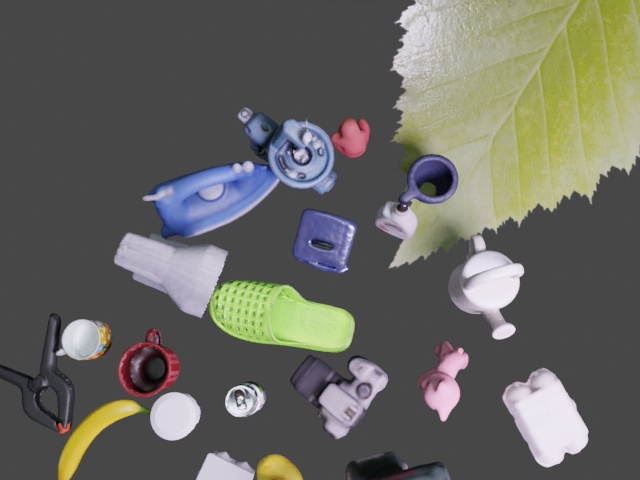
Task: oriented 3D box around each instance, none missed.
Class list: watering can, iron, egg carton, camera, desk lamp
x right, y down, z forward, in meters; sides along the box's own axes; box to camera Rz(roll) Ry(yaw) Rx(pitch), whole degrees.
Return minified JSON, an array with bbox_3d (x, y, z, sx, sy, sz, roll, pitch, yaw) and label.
[{"bbox_3d":[0.289,0.077,0.973,0.101,0.194,0.173,-33,80,-4],"label":"watering can"},{"bbox_3d":[-0.194,-0.100,1.050,0.258,0.141,0.118,-23,79,-2],"label":"iron"},{"bbox_3d":[0.389,0.305,0.989,0.107,0.069,0.150,-28,79,-3],"label":"egg carton"},{"bbox_3d":[0.026,0.252,0.996,0.136,0.101,0.143,38,83,8],"label":"camera"},{"bbox_3d":[-0.250,0.052,0.986,0.203,0.213,0.118,20,81,6],"label":"desk lamp"}]

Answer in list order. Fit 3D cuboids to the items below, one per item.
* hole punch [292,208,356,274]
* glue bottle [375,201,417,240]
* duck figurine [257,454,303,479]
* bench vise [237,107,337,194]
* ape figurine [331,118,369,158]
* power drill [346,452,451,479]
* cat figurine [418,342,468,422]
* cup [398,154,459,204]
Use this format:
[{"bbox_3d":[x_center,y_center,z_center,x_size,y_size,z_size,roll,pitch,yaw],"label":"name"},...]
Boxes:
[{"bbox_3d":[0.010,0.004,1.049,0.108,0.091,0.101,16,80,5],"label":"hole punch"},{"bbox_3d":[0.138,-0.042,1.011,0.078,0.173,0.037,22,81,6],"label":"glue bottle"},{"bbox_3d":[-0.071,0.420,0.974,0.077,0.086,0.104,-30,80,-4],"label":"duck figurine"},{"bbox_3d":[-0.069,-0.169,1.019,0.207,0.220,0.121,19,80,6],"label":"bench vise"},{"bbox_3d":[0.058,-0.202,1.086,0.078,0.092,0.076,-9,79,1],"label":"ape figurine"},{"bbox_3d":[0.089,0.401,0.910,0.229,0.208,0.075,-16,79,-1],"label":"power drill"},{"bbox_3d":[0.214,0.240,0.983,0.067,0.118,0.128,27,81,7],"label":"cat figurine"},{"bbox_3d":[0.192,-0.094,1.059,0.118,0.095,0.091,-35,80,-5],"label":"cup"}]
